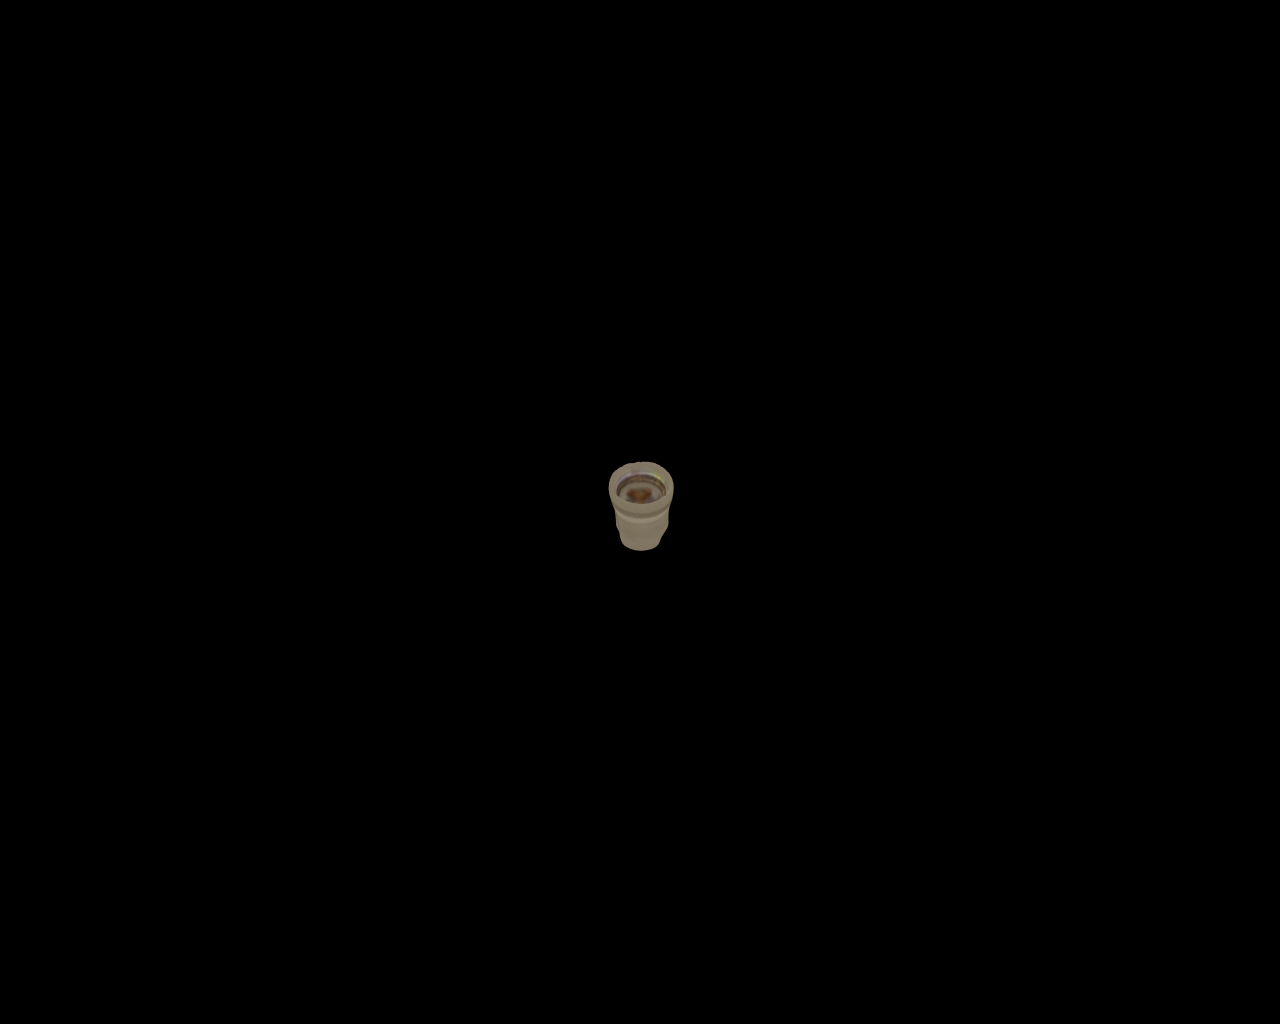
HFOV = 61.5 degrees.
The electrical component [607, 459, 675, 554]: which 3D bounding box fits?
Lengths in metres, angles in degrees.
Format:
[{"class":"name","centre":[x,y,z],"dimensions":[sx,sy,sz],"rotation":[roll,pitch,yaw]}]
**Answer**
[{"class":"electrical component","centre":[0.001,-0.003,0.650],"dimensions":[0.040,0.040,0.046],"rotation":[0,-44,0]}]
